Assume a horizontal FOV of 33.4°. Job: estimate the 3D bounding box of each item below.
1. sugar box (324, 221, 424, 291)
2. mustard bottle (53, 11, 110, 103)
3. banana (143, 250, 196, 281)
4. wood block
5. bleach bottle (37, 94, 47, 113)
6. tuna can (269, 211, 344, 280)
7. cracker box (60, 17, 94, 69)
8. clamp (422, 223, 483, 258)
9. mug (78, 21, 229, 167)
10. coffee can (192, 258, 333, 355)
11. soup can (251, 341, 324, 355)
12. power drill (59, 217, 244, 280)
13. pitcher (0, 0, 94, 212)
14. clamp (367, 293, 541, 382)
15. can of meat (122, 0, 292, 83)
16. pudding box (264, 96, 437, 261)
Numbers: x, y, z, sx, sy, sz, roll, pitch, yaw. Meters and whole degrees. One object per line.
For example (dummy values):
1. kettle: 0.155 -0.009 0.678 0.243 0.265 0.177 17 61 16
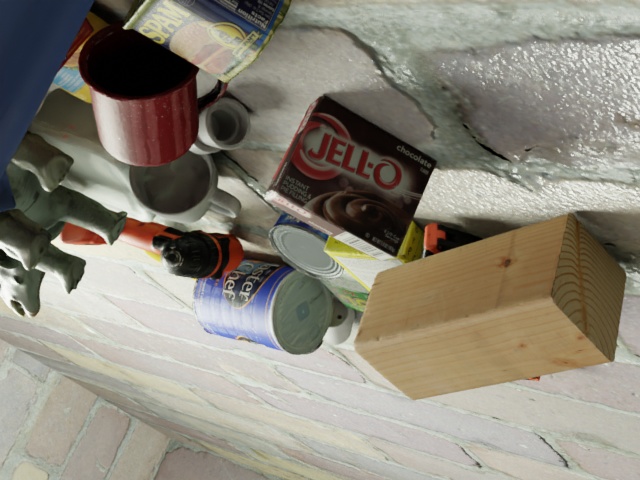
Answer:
1. sugar box: 0.091 0.038 1.065 0.094 0.048 0.176 4 155 39
2. mustard bottle: -0.216 -0.165 0.878 0.191 0.058 0.096 33 152 -22
3. banana: -0.161 0.035 1.366 0.197 0.037 0.070 29 -165 -29
4. wood block: 0.140 0.062 0.901 0.207 0.090 0.090 -19 128 42
5. bleach bottle: -0.317 -0.143 1.029 0.102 0.068 0.251 16 176 -15
6. tuna can: -0.007 0.001 1.086 0.086 0.033 0.086 24 152 14
7. cracker box: -0.262 -0.170 0.700 0.072 0.164 0.213 13 147 32
8. clamp: 0.156 0.043 0.988 0.120 0.039 0.171 -21 133 18
9. mug: -0.126 -0.116 0.839 0.093 0.117 0.081 57 158 33
10. coffee can: -0.070 0.076 1.285 0.141 0.102 0.102 8 155 42
11. soup can: -0.049 0.113 1.416 0.068 0.068 0.102 38 158 -34
12. power drill: -0.194 0.001 1.205 0.188 0.057 0.184 16 -177 14
13. pitcher: -0.206 -0.149 0.615 0.145 0.242 0.149 22 162 8
14. clamp: 0.146 0.114 1.202 0.210 0.036 0.164 13 157 18
15. can of meat: -0.077 -0.158 0.728 0.083 0.057 0.102 28 162 -19
16. pudding box: 0.025 -0.047 0.848 0.113 0.090 0.039 29 163 -14
